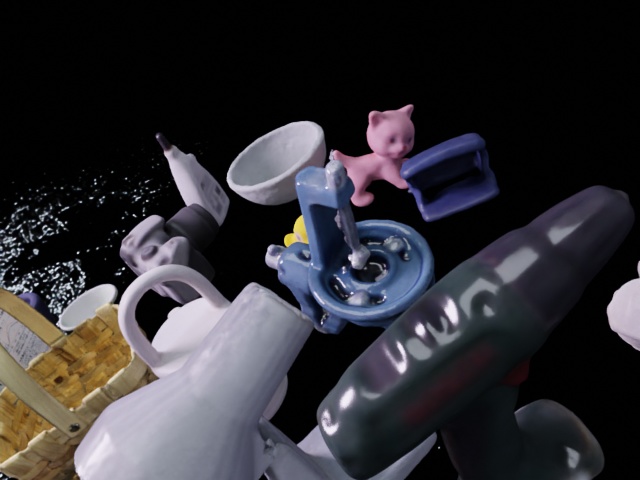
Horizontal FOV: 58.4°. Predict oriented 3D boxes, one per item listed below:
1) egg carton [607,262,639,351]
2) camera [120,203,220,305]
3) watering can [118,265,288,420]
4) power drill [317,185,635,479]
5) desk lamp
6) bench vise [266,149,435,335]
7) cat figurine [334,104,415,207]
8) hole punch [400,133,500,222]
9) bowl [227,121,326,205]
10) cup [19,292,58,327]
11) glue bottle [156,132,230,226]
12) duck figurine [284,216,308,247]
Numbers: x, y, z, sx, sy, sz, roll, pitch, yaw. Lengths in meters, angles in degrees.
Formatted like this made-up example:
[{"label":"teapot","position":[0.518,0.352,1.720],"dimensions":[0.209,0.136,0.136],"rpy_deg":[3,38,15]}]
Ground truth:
[{"label":"egg carton","position":[0.302,0.054,0.422],"dimensions":[0.107,0.070,0.149],"rpy_deg":[-45,36,-18]},{"label":"camera","position":[-0.212,0.006,0.848],"dimensions":[0.142,0.101,0.137],"rpy_deg":[16,56,47]},{"label":"watering can","position":[-0.114,0.105,0.565],"dimensions":[0.172,0.195,0.101],"rpy_deg":[3,47,40]},{"label":"power drill","position":[0.121,0.097,0.384],"dimensions":[0.229,0.209,0.075],"rpy_deg":[-33,34,-2]},{"label":"desk lamp","position":[-0.041,0.147,0.441],"dimensions":[0.203,0.214,0.117],"rpy_deg":[-43,36,-16]},{"label":"bench vise","position":[0.009,0.019,0.557],"dimensions":[0.206,0.220,0.121],"rpy_deg":[-9,40,29]},{"label":"cat figurine","position":[0.079,-0.124,0.772],"dimensions":[0.127,0.118,0.067],"rpy_deg":[-23,35,12]},{"label":"hole punch","position":[0.150,-0.091,0.701],"dimensions":[0.108,0.091,0.101],"rpy_deg":[-22,35,13]},{"label":"bowl","position":[-0.056,-0.107,0.893],"dimensions":[0.167,0.075,0.167],"rpy_deg":[-20,36,16]},{"label":"cup","position":[-0.426,0.148,0.840],"dimensions":[0.091,0.095,0.117],"rpy_deg":[-23,35,13]},{"label":"glue bottle","position":[-0.206,-0.100,0.912],"dimensions":[0.037,0.174,0.078],"rpy_deg":[-17,37,21]},{"label":"duck figurine","position":[0.006,0.002,0.698],"dimensions":[0.104,0.086,0.077],"rpy_deg":[-16,37,22]}]
